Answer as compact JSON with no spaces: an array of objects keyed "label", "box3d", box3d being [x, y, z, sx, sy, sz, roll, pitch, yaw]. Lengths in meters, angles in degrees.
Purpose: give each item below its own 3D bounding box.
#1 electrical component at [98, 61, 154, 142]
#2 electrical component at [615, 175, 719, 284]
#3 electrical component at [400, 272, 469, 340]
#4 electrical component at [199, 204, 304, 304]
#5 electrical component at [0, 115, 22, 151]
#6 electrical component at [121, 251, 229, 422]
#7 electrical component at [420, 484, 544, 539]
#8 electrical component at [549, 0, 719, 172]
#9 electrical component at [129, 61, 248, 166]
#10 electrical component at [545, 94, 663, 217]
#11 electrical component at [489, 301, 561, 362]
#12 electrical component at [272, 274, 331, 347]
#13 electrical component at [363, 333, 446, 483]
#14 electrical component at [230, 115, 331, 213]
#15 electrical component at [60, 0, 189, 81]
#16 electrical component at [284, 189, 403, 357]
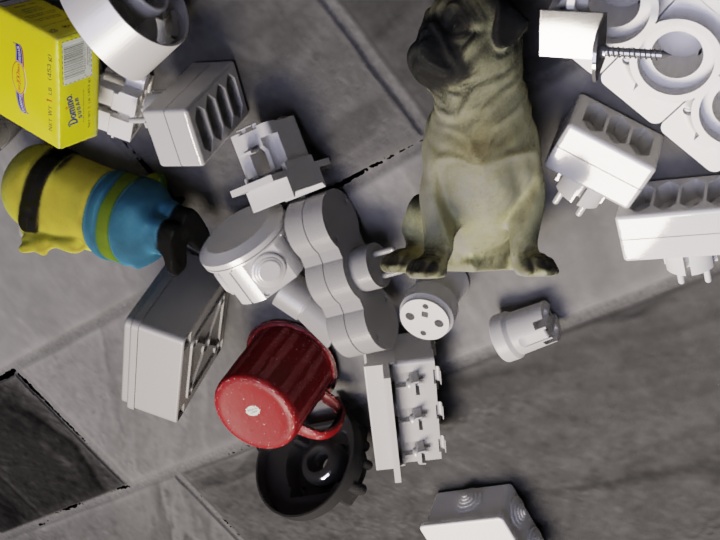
[{"label":"electrical component","box3d":[-0.200,-0.138,0.858,0.055,0.048,0.066,20,131,-2]},{"label":"electrical component","box3d":[0.231,-0.021,0.758,0.083,0.047,0.075,-4,124,26]},{"label":"electrical component","box3d":[0.059,0.023,0.862,0.045,0.055,0.045,12,129,15]},{"label":"electrical component","box3d":[-0.087,-0.015,0.881,0.080,0.080,0.051,-14,124,31]},{"label":"electrical component","box3d":[-0.345,-0.134,0.914,0.095,0.059,0.054,45,129,-14]},{"label":"electrical component","box3d":[-0.161,0.058,0.950,0.056,0.108,0.108,18,131,7]},{"label":"electrical component","box3d":[0.119,0.251,1.017,0.100,0.048,0.099,-15,118,32]},{"label":"electrical component","box3d":[0.199,-0.143,0.668,0.150,0.061,0.089,37,131,-7]},{"label":"electrical component","box3d":[-0.140,-0.119,0.820,0.076,0.083,0.047,2,126,23]},{"label":"electrical component","box3d":[0.162,-0.069,0.751,0.066,0.047,0.076,28,132,1]},{"label":"electrical component","box3d":[0.133,0.048,0.861,0.046,0.040,0.040,-23,114,29]},{"label":"electrical component","box3d":[-0.042,0.031,0.923,0.065,0.044,0.044,34,132,3]},{"label":"electrical component","box3d":[0.039,0.112,0.933,0.063,0.078,0.121,-6,126,1]},{"label":"electrical component","box3d":[-0.064,-0.083,0.826,0.042,0.081,0.063,-17,94,33]},{"label":"electrical component","box3d":[-0.173,-0.188,0.775,0.064,0.099,0.099,-27,112,29]},{"label":"electrical component","box3d":[0.000,0.000,0.858,0.074,0.052,0.138,-15,104,31]}]
